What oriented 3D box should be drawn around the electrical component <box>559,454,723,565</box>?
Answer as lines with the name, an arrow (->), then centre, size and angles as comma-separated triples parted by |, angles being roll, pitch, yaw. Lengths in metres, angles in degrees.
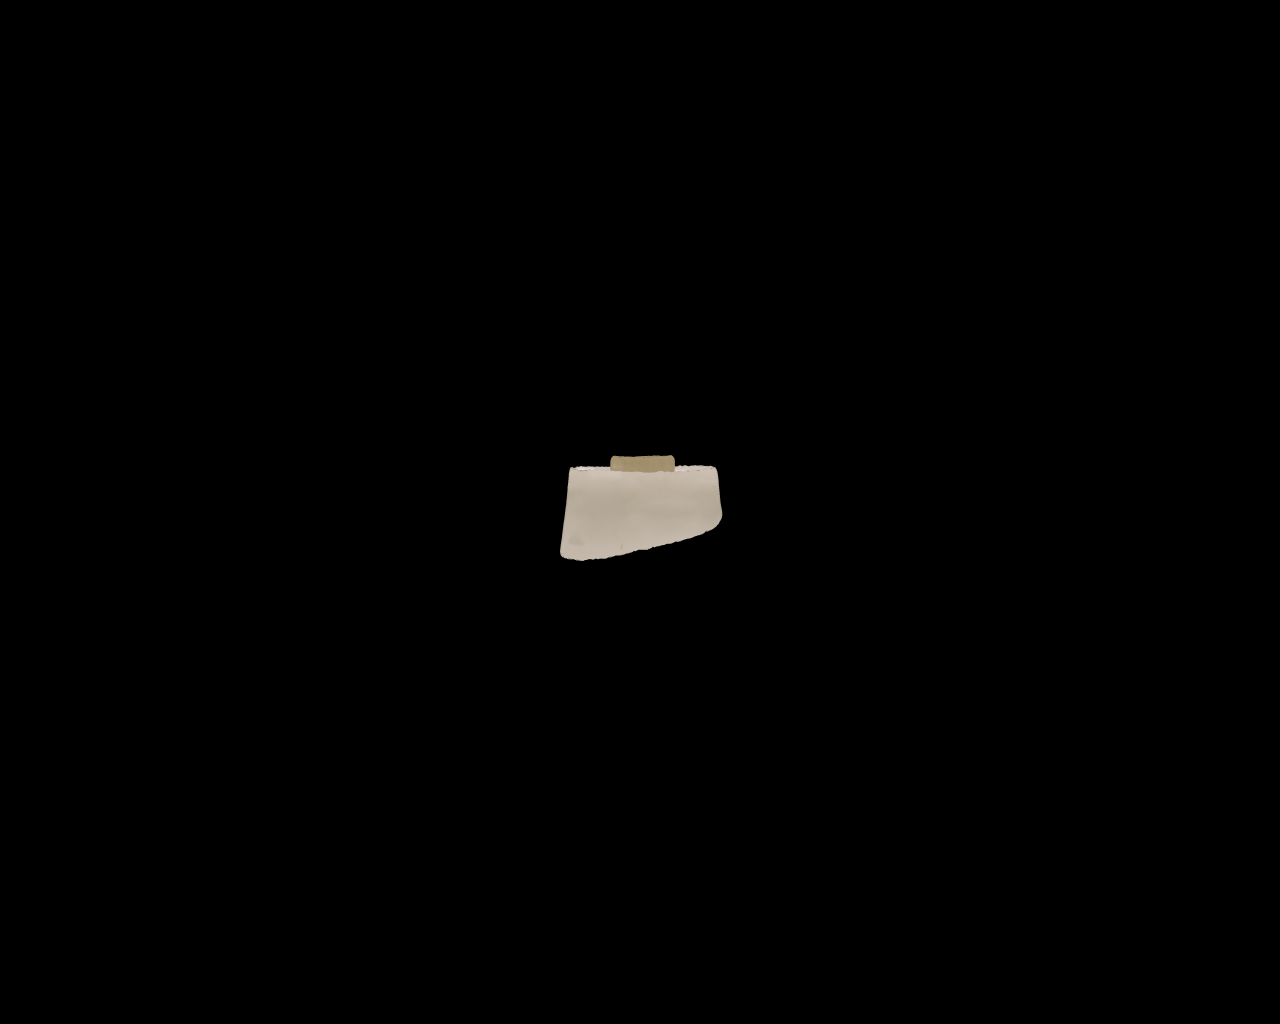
electrical component -> 0.001, -0.003, 0.650 | 0.099, 0.064, 0.099 | 0, 4, 0
